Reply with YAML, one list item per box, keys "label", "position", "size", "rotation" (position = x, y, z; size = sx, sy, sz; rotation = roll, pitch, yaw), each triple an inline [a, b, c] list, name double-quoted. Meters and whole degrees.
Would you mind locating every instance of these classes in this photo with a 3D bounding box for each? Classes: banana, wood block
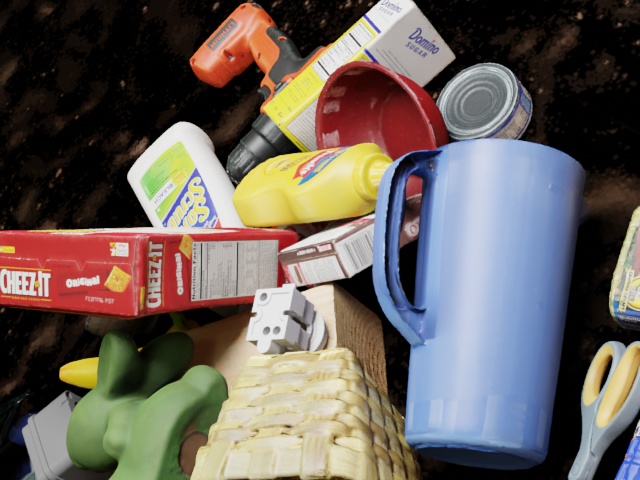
- label: "banana"
  position: [-0.179, 0.116, 1.068]
  size: [0.198, 0.069, 0.037]
  rotation: [-30, 27, 35]
- label: "wood block"
  position: [-0.052, 0.121, 0.958]
  size: [0.206, 0.090, 0.090]
  rotation: [-20, 54, 26]

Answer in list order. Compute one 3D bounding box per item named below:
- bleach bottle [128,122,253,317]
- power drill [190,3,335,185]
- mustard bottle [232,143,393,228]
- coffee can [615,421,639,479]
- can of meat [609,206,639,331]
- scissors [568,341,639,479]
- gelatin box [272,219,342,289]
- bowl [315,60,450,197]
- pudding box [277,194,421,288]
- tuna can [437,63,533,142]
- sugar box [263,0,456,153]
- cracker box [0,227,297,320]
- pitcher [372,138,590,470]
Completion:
- label: "bleach bottle"
  position: [-0.110, -0.011, 1.097]
  size: [0.102, 0.068, 0.251]
  rotation: [-43, 50, 7]
- label: "power drill"
  position: [-0.065, -0.164, 1.157]
  size: [0.184, 0.057, 0.188]
  rotation: [-45, 50, 0]
- label: "mustard bottle"
  position: [0.007, -0.050, 0.949]
  size: [0.096, 0.058, 0.192]
  rotation: [-33, 17, -31]
- label: "coffee can"
  position: [0.266, 0.136, 0.715]
  size: [0.103, 0.102, 0.140]
  rotation: [16, 75, 40]
- label: "can of meat"
  position: [0.275, 0.025, 0.806]
  size: [0.084, 0.057, 0.102]
  rotation: [8, 69, 41]
- label: "scissors"
  position: [0.197, 0.159, 0.804]
  size: [0.096, 0.016, 0.202]
  rotation: [-88, 21, -73]
- label: "gelatin box"
  position: [-0.007, 0.001, 1.036]
  size: [0.073, 0.030, 0.089]
  rotation: [-49, 47, 2]
- label: "bowl"
  position: [0.067, -0.091, 0.987]
  size: [0.055, 0.162, 0.162]
  rotation: [-22, 35, -36]
- label: "pudding box"
  position: [0.032, 0.001, 0.937]
  size: [0.113, 0.039, 0.090]
  rotation: [-26, 6, -35]
- label: "tuna can"
  position: [0.151, -0.121, 0.992]
  size: [0.086, 0.033, 0.086]
  rotation: [-17, 56, 27]
- label: "sugar box"
  position: [0.039, -0.156, 1.052]
  size: [0.176, 0.093, 0.048]
  rotation: [-42, 47, 7]
- label: "cracker box"
  position: [-0.146, 0.025, 0.930]
  size: [0.164, 0.213, 0.072]
  rotation: [1, 92, 34]
- label: "pitcher"
  position: [0.124, 0.049, 0.838]
  size: [0.149, 0.145, 0.243]
  rotation: [2, 70, 21]
